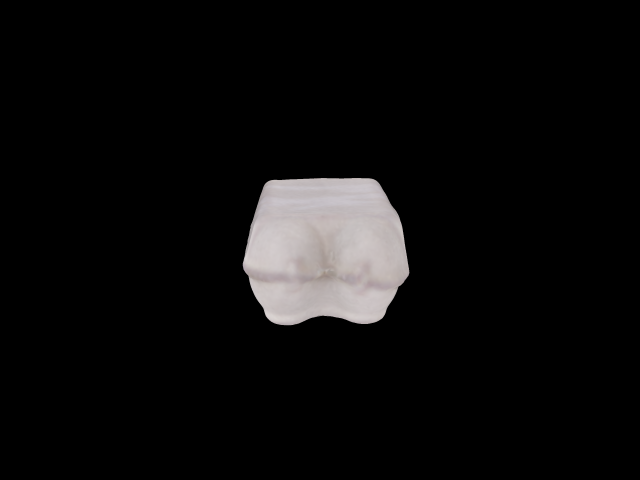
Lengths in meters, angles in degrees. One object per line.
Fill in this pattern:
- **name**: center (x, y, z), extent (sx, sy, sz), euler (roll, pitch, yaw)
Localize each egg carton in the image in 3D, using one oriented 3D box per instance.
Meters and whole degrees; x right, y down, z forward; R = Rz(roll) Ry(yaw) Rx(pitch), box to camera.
- **egg carton**: center (0.004, 0.001, 0.400), extent (0.107, 0.069, 0.150), euler (-1, 19, -3)
